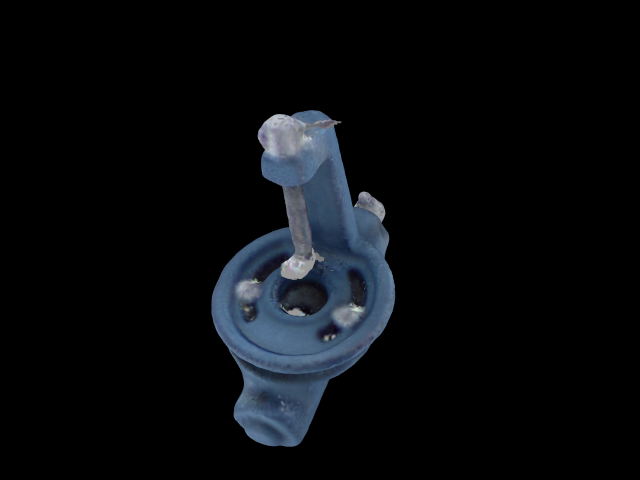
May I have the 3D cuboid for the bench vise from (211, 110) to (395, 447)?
[{"bbox_3d":[-0.008,0.001,0.401,0.121,0.220,0.207,2,31,4],"label":"bench vise"}]
